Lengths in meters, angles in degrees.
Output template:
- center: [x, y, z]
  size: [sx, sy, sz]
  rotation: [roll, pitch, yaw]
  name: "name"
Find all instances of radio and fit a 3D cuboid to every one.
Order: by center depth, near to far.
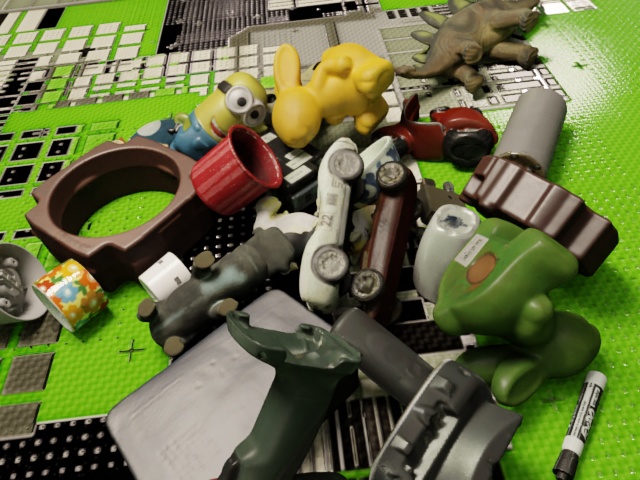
- center: [-0.081, 0.159, 0.533]
  size: [0.229, 0.073, 0.131]
  rotation: [-36, 53, -27]
  name: "radio"

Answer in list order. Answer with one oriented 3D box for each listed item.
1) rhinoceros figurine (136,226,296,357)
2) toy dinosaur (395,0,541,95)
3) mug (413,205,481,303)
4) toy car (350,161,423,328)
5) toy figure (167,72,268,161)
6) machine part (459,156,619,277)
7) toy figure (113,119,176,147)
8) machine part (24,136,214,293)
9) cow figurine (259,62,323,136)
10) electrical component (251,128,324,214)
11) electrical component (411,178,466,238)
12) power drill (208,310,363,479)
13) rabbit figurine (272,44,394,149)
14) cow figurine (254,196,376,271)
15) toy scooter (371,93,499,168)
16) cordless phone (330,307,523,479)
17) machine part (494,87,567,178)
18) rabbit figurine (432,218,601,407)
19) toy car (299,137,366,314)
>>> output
- center: [-0.111, 0.056, 0.605]
  size: [0.190, 0.112, 0.073]
  rotation: [-37, 81, -3]
  name: "rhinoceros figurine"
- center: [0.293, -0.380, 0.970]
  size: [0.471, 0.104, 0.199]
  rotation: [-30, 48, -26]
  name: "toy dinosaur"
- center: [0.158, 0.006, 0.624]
  size: [0.081, 0.107, 0.109]
  rotation: [25, 57, 24]
  name: "mug"
- center: [0.075, 0.006, 0.619]
  size: [0.053, 0.089, 0.202]
  rotation: [6, 67, 24]
  name: "toy car"
- center: [-0.158, -0.175, 0.801]
  size: [0.180, 0.082, 0.089]
  rotation: [-36, 62, 17]
  name: "toy figure"
- center: [0.246, -0.024, 0.609]
  size: [0.180, 0.179, 0.056]
  rotation: [37, 96, 32]
  name: "machine part"
- center: [-0.285, -0.143, 0.843]
  size: [0.154, 0.057, 0.064]
  rotation: [-26, 12, -15]
  name: "toy figure"
- center: [-0.261, -0.039, 0.723]
  size: [0.202, 0.087, 0.201]
  rotation: [26, 55, 25]
  name: "machine part"
- center: [-0.042, -0.228, 0.876]
  size: [0.195, 0.085, 0.127]
  rotation: [-39, 61, -23]
  name: "cow figurine"
- center: [-0.058, -0.094, 0.772]
  size: [0.115, 0.058, 0.134]
  rotation: [-36, 54, -22]
  name: "electrical component"
- center: [0.151, -0.039, 0.712]
  size: [0.078, 0.045, 0.102]
  rotation: [11, 46, -23]
  name: "electrical component"
- center: [-0.059, 0.162, 0.401]
  size: [0.232, 0.207, 0.086]
  rotation: [13, 1, -30]
  name: "power drill"
- center: [-0.002, -0.205, 0.757]
  size: [0.173, 0.122, 0.162]
  rotation: [-42, 79, -14]
  name: "rabbit figurine"
- center: [-0.001, -0.003, 0.674]
  size: [0.167, 0.068, 0.098]
  rotation: [-1, 53, 9]
  name: "cow figurine"
- center: [0.171, -0.172, 0.810]
  size: [0.184, 0.075, 0.135]
  rotation: [1, 46, 13]
  name: "toy scooter"
- center: [0.066, 0.152, 0.480]
  size: [0.184, 0.088, 0.146]
  rotation: [38, 59, 13]
  name: "cordless phone"
- center: [0.299, -0.142, 0.766]
  size: [0.079, 0.079, 0.243]
  rotation: [17, 50, 20]
  name: "machine part"
- center: [0.206, 0.086, 0.527]
  size: [0.159, 0.170, 0.121]
  rotation: [-53, 16, -6]
  name: "rabbit figurine"
- center: [0.015, -0.018, 0.602]
  size: [0.056, 0.073, 0.201]
  rotation: [6, 72, 9]
  name: "toy car"
